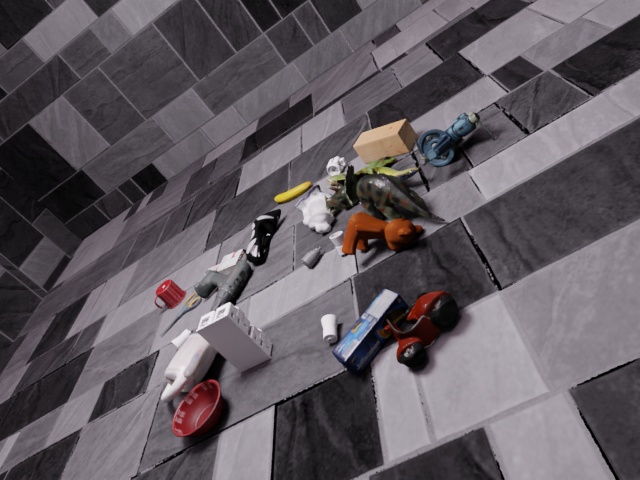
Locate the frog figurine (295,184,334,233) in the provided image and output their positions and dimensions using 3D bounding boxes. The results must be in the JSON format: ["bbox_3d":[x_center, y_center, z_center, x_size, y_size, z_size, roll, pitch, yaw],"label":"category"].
[{"bbox_3d":[0.005,-0.089,1.769,0.138,0.120,0.162,-32,62,-5],"label":"frog figurine"}]

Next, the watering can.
[{"bbox_3d":[-0.358,0.346,1.453,0.341,0.103,0.229,-44,14,51],"label":"watering can"}]

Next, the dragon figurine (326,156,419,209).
[{"bbox_3d":[0.182,-0.229,1.747,0.407,0.120,0.248,-12,29,35],"label":"dragon figurine"}]
